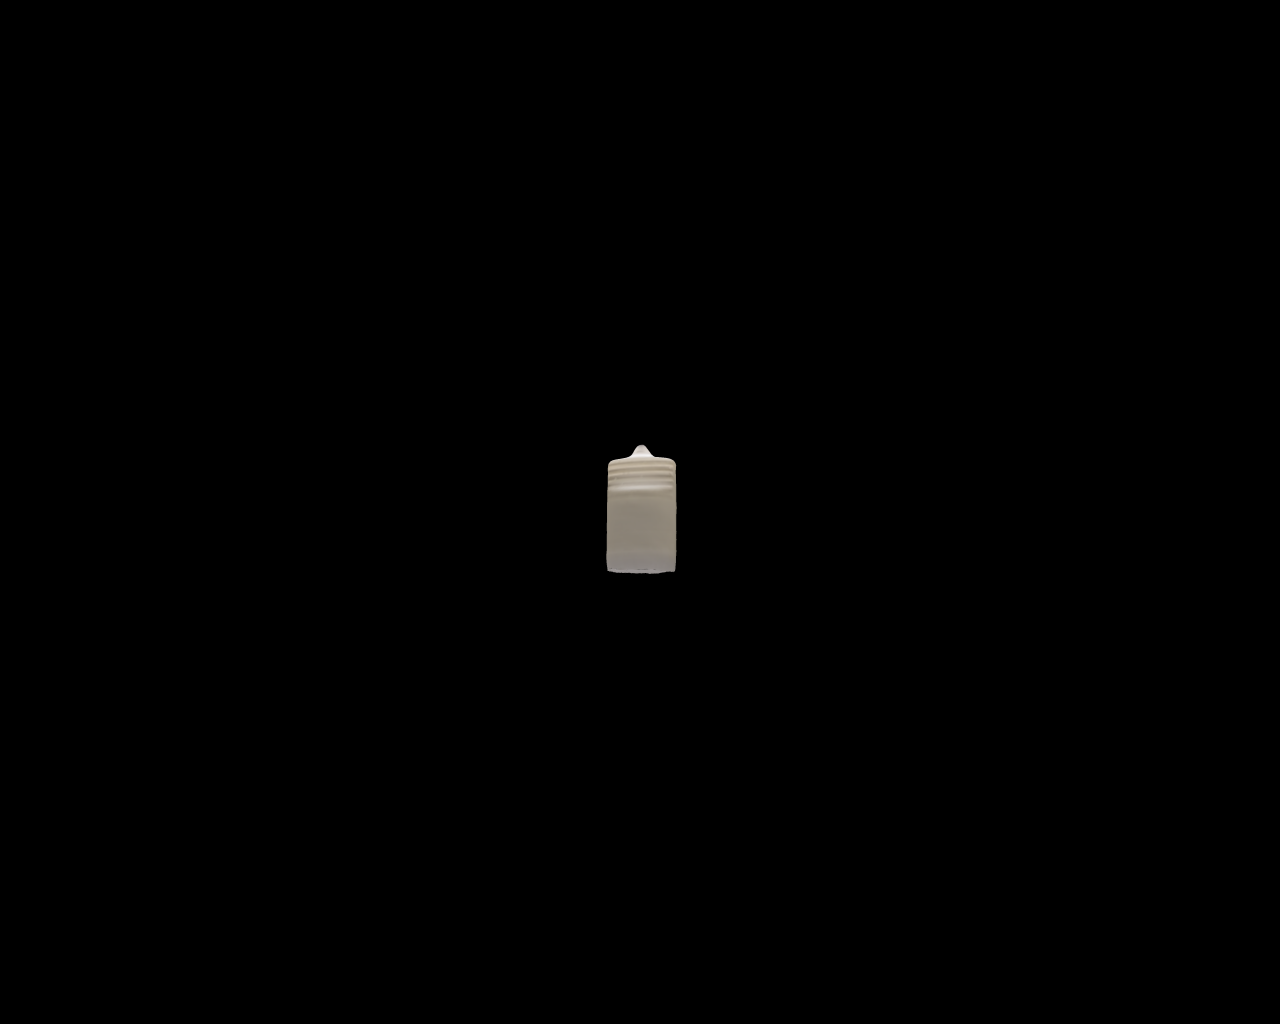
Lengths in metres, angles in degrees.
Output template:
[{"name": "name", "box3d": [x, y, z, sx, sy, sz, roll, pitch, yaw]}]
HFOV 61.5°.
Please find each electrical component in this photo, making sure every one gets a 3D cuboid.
[{"name": "electrical component", "box3d": [0.001, -0.003, 0.650, 0.043, 0.081, 0.043, 0, -7, 0]}]
